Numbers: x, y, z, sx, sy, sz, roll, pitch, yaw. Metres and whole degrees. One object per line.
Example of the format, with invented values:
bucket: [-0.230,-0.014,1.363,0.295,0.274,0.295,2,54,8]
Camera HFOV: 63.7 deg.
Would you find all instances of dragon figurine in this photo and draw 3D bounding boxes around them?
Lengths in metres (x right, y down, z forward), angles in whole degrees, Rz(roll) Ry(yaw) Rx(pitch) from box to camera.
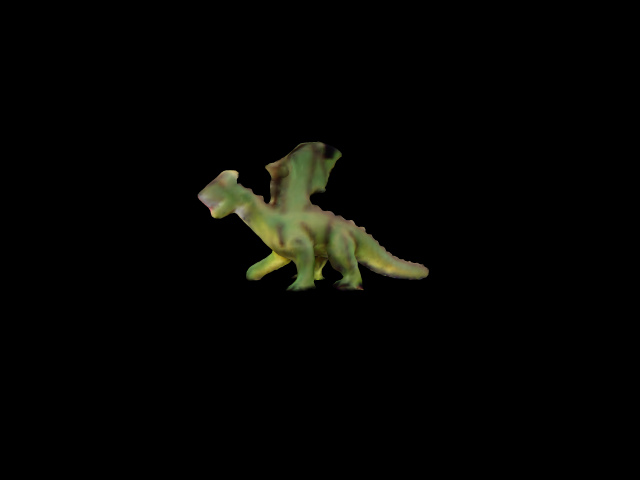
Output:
dragon figurine: [0.003,-0.043,0.850,0.411,0.243,0.122,-1,1,-25]
